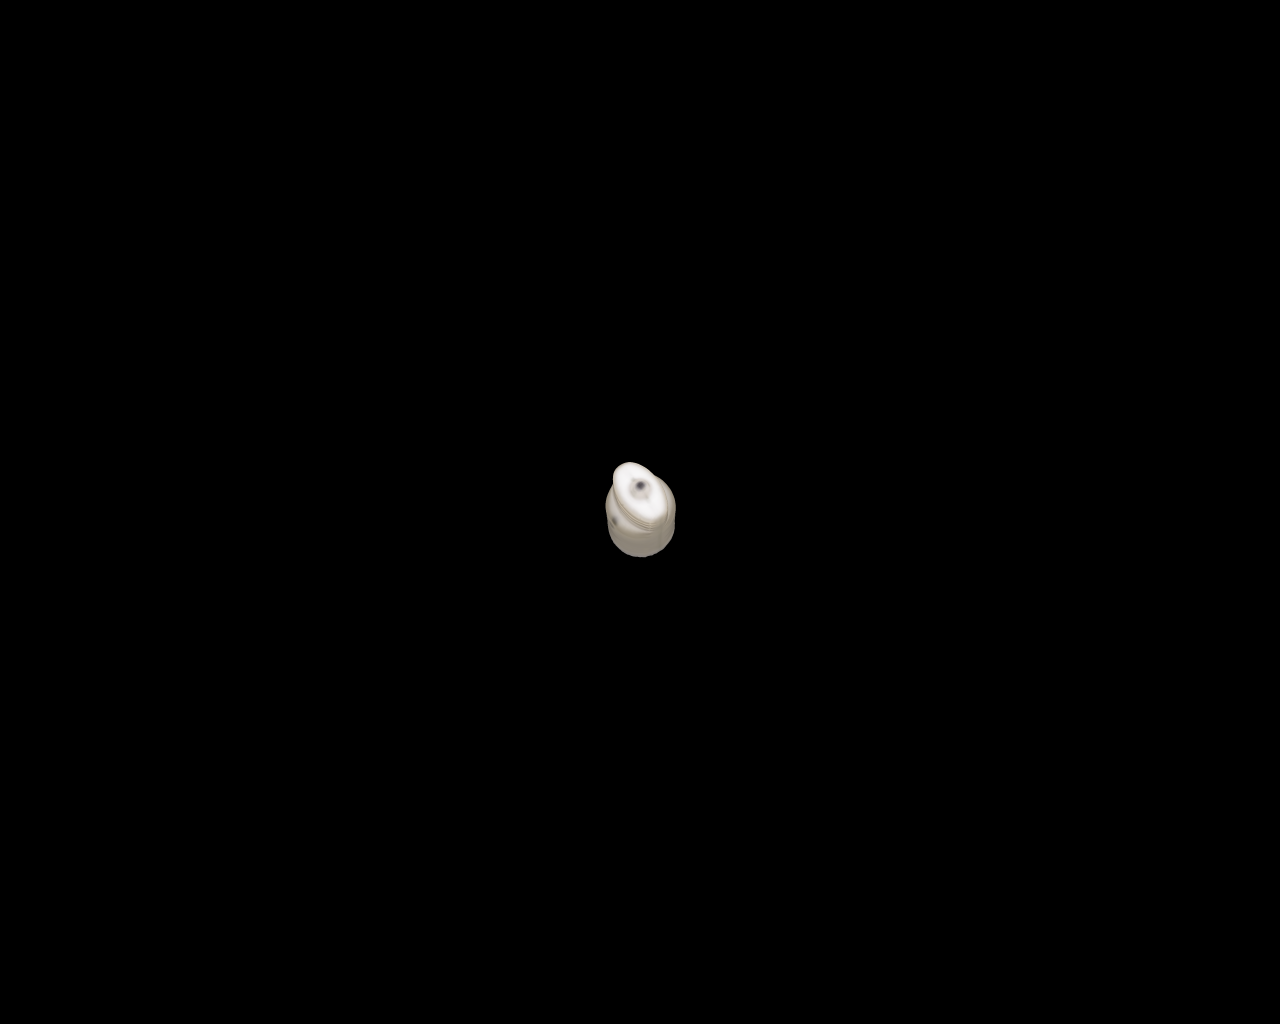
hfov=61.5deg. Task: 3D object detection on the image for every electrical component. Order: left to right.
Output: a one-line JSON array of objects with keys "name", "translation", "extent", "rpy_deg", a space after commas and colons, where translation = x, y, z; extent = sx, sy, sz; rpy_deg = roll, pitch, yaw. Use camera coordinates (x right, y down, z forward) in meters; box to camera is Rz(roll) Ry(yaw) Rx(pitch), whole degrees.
[{"name": "electrical component", "translation": [0.001, -0.003, 0.650], "extent": [0.043, 0.043, 0.080], "rpy_deg": [0, -19, 0]}]
